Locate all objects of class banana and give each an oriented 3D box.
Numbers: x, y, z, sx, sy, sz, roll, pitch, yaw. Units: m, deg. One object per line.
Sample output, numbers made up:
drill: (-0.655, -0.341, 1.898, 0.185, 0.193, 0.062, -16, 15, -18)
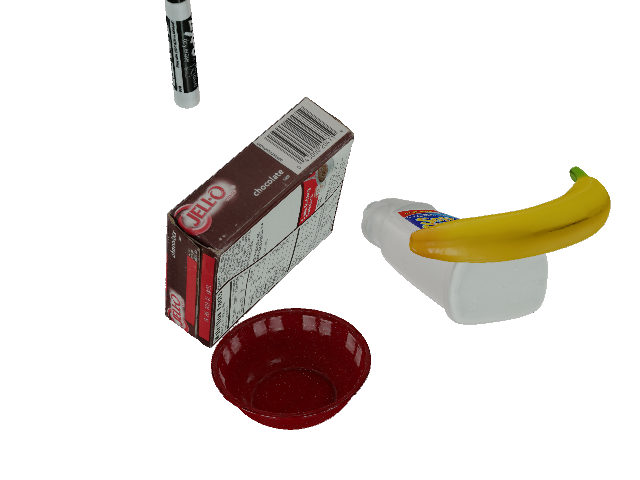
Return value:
banana: (0.157, -0.013, 0.794, 0.197, 0.037, 0.070, -19, 22, -36)

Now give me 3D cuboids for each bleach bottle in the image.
bleach bottle: (0.101, 0.006, 1.001, 0.102, 0.068, 0.251, -4, 17, -24)

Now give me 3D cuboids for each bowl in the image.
bowl: (-0.028, 0.140, 1.085, 0.162, 0.055, 0.162, -2, 36, 2)

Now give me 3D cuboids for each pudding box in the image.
pudding box: (-0.033, -0.009, 0.566, 0.039, 0.090, 0.113, 37, 57, 17)

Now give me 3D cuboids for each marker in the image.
marker: (-0.097, -0.143, 0.743, 0.020, 0.020, 0.121, 0, -41, -1)
